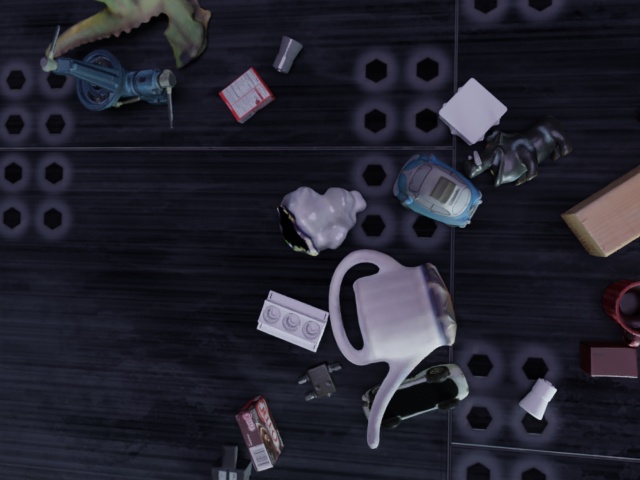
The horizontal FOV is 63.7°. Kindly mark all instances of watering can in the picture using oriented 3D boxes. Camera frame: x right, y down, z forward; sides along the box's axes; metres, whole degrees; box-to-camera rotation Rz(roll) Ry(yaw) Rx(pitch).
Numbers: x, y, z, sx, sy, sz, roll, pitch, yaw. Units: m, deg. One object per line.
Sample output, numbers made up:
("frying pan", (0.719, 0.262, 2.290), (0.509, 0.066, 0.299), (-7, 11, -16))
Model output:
("watering can", (0.140, 0.178, 0.938), (0.224, 0.103, 0.352), (-15, 75, 8))

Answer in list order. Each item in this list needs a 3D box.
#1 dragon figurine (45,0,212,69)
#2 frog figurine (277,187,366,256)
("dragon figurine", (-0.342, -0.454, 1.043), (0.243, 0.123, 0.408), (42, 97, -1))
("frog figurine", (0.003, -0.050, 0.992), (0.161, 0.120, 0.138), (-36, 74, -28))
